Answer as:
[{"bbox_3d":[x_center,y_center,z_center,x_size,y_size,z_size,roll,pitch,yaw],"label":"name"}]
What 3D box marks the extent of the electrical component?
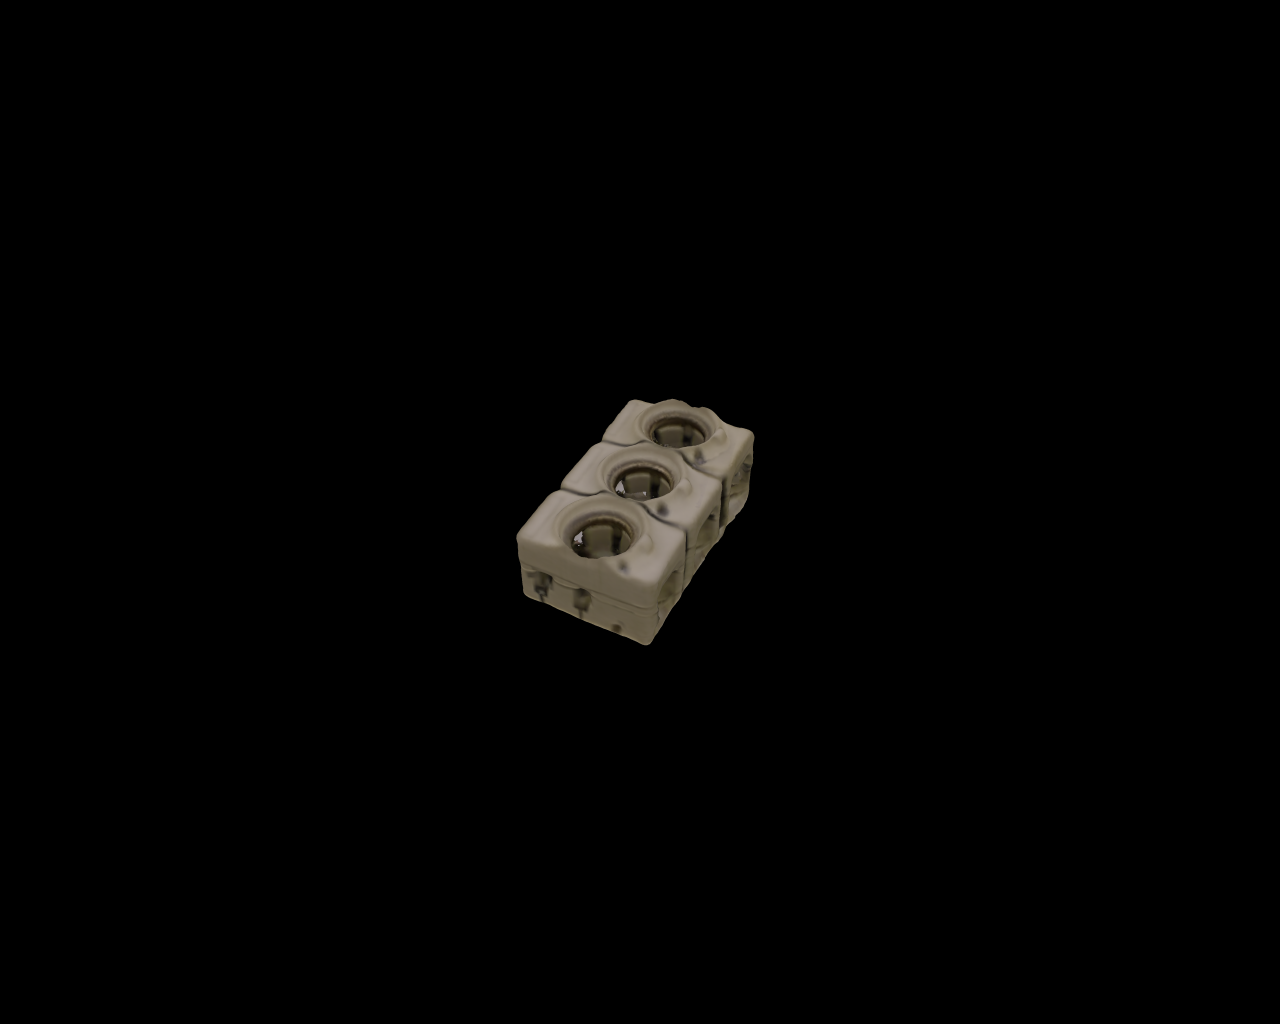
[{"bbox_3d":[0.001,-0.003,0.650,0.089,0.061,0.150,19,46,19],"label":"electrical component"}]
